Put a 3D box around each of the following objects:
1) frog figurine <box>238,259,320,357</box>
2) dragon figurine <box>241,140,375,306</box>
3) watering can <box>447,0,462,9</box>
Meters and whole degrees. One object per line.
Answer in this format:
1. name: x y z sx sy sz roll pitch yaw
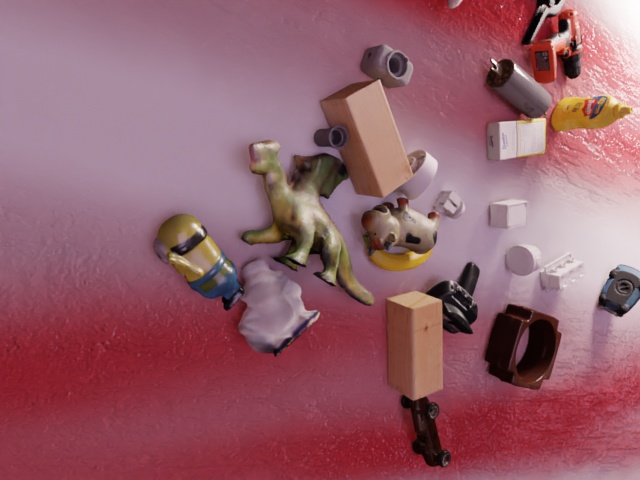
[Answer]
1. frog figurine: -0.096 0.120 0.937 0.138 0.121 0.160 -41 81 -13
2. dragon figurine: 0.003 -0.049 0.971 0.405 0.122 0.246 32 71 -39
3. watering can: 0.365 -0.657 1.117 0.352 0.104 0.221 -38 114 -24
